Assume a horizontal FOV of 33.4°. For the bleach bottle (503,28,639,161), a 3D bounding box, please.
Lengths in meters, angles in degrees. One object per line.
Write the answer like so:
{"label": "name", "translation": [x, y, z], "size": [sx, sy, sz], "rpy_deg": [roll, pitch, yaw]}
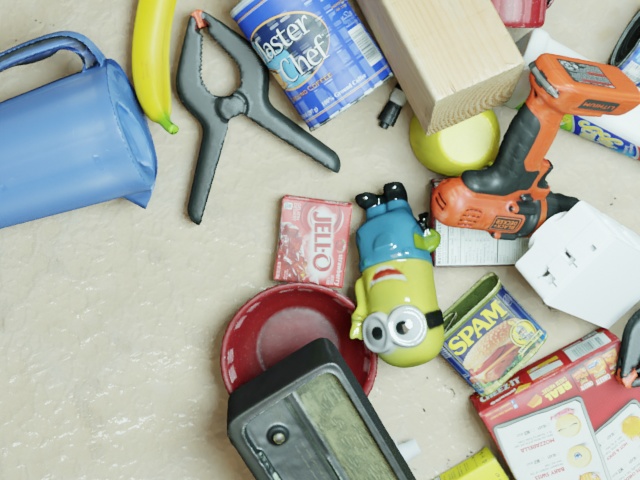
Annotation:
{"label": "bleach bottle", "translation": [0.299, -0.120, 1.054], "size": [0.250, 0.102, 0.068], "rpy_deg": [25, 84, -5]}

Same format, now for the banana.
{"label": "banana", "translation": [-0.156, -0.201, 1.056], "size": [0.070, 0.037, 0.198], "rpy_deg": [2, 91, 36]}

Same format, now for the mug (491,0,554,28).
{"label": "mug", "translation": [0.190, -0.251, 1.047], "size": [0.117, 0.093, 0.081], "rpy_deg": [-8, 107, -37]}

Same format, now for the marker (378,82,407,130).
{"label": "marker", "translation": [0.092, -0.168, 1.085], "size": [0.020, 0.020, 0.121], "rpy_deg": [27, 97, -5]}

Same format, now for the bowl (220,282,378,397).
{"label": "bowl", "translation": [-0.022, 0.118, 1.107], "size": [0.162, 0.055, 0.162], "rpy_deg": [0, 99, -2]}

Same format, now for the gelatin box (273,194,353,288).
{"label": "gelatin box", "translation": [-0.007, 0.001, 1.103], "size": [0.073, 0.030, 0.089], "rpy_deg": [7, 99, -2]}

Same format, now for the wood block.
{"label": "wood block", "translation": [0.097, -0.215, 0.989], "size": [0.090, 0.090, 0.206], "rpy_deg": [-23, 76, -6]}

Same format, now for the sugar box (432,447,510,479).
{"label": "sugar box", "translation": [0.131, 0.307, 1.145], "size": [0.176, 0.048, 0.093], "rpy_deg": [-33, 98, 3]}

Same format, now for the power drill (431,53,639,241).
{"label": "power drill", "translation": [0.216, -0.077, 0.993], "size": [0.184, 0.057, 0.188], "rpy_deg": [3, 131, -32]}

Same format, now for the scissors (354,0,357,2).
{"label": "scissors", "translation": [0.091, -0.219, 1.047], "size": [0.096, 0.016, 0.202], "rpy_deg": [-33, 78, -7]}

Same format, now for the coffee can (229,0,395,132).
{"label": "coffee can", "translation": [-0.007, -0.192, 1.037], "size": [0.103, 0.103, 0.140], "rpy_deg": [-35, 98, 4]}

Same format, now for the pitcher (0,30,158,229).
{"label": "pitcher", "translation": [-0.291, -0.088, 1.036], "size": [0.243, 0.145, 0.149], "rpy_deg": [-17, 67, 4]}

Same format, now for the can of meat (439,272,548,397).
{"label": "can of meat", "translation": [0.173, 0.100, 1.109], "size": [0.102, 0.057, 0.084], "rpy_deg": [-43, 100, 6]}

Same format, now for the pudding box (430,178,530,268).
{"label": "pudding box", "translation": [0.169, -0.018, 1.100], "size": [0.113, 0.039, 0.090], "rpy_deg": [0, 100, 1]}

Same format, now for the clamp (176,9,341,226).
{"label": "clamp", "translation": [-0.077, -0.133, 1.078], "size": [0.164, 0.036, 0.210], "rpy_deg": [-14, 100, -2]}

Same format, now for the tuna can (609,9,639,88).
{"label": "tuna can", "translation": [0.322, -0.195, 1.052], "size": [0.033, 0.086, 0.086], "rpy_deg": [29, 97, -4]}

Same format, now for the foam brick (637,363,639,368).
{"label": "foam brick", "translation": [0.364, 0.131, 1.107], "size": [0.053, 0.078, 0.051], "rpy_deg": [11, 98, -1]}

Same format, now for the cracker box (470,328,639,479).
{"label": "cracker box", "translation": [0.281, 0.222, 1.123], "size": [0.164, 0.072, 0.213], "rpy_deg": [-29, 99, 4]}

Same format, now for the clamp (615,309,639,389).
{"label": "clamp", "translation": [0.351, 0.073, 1.048], "size": [0.171, 0.039, 0.120], "rpy_deg": [-36, 83, 0]}
